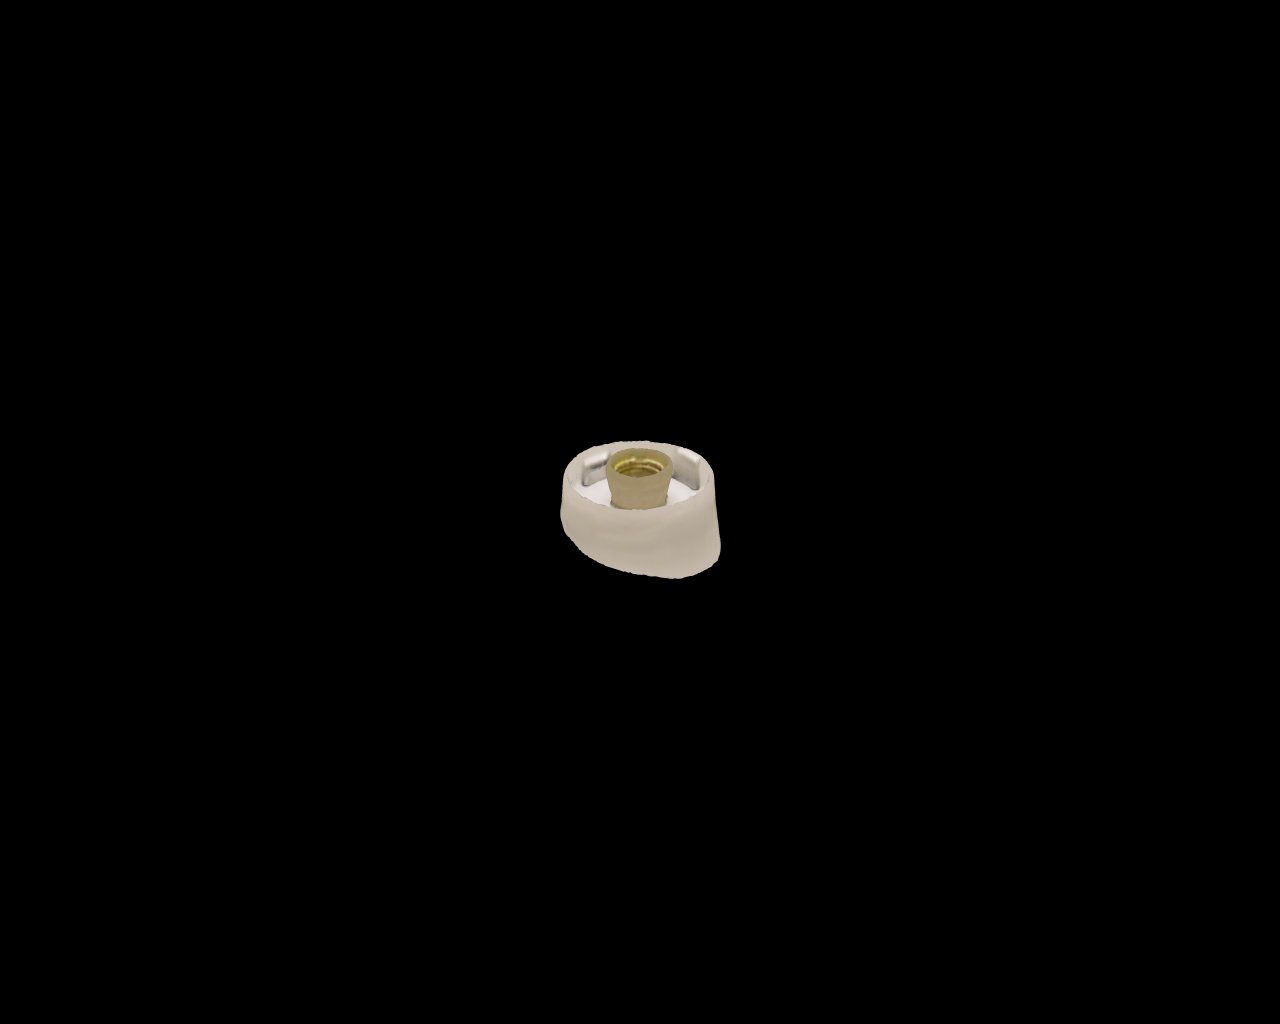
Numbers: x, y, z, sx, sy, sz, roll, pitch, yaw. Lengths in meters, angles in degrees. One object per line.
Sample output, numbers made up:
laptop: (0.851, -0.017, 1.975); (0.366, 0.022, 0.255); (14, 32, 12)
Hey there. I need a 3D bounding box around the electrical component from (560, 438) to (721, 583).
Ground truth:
electrical component: (0.001, -0.003, 0.650); (0.099, 0.064, 0.099); (0, 29, 0)
